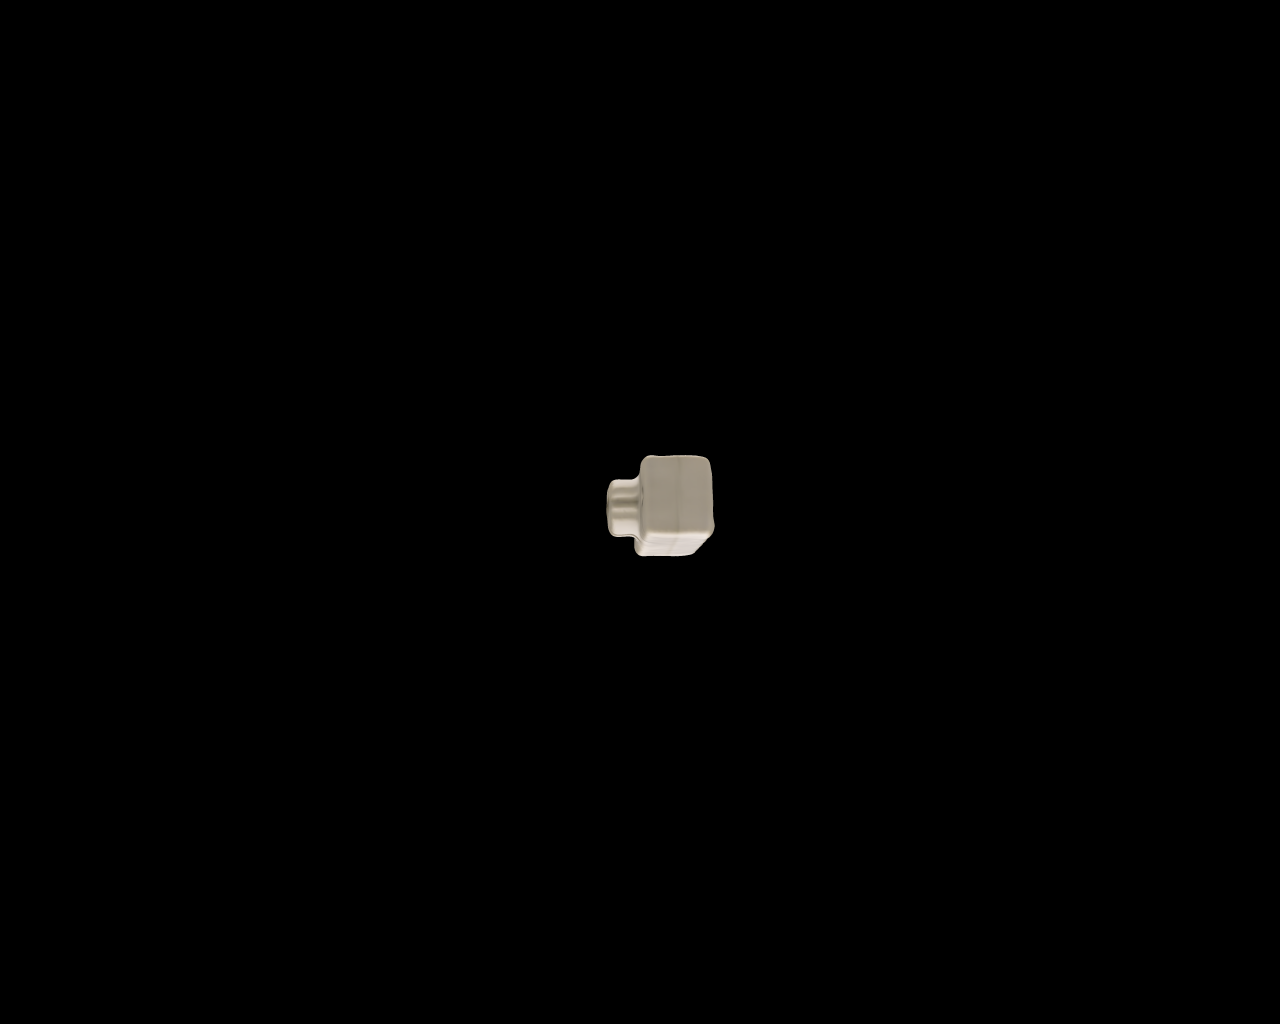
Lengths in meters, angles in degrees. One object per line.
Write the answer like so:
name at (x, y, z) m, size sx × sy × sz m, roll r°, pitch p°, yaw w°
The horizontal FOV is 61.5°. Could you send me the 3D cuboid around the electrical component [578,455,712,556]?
electrical component at (0.001, -0.003, 0.650) m, size 0.076 × 0.047 × 0.083 m, roll 1°, pitch -11°, yaw -4°
